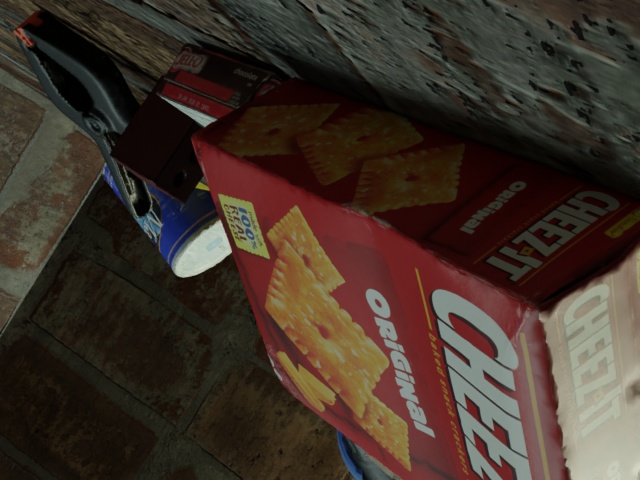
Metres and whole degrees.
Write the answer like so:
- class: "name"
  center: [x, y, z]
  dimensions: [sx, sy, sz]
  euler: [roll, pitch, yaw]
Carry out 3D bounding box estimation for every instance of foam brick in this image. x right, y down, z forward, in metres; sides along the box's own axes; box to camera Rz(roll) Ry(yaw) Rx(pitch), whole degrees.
- class: "foam brick"
  center: [-0.114, -0.077, 0.828]
  dimensions: [0.051, 0.078, 0.053]
  euler: [32, 178, 24]

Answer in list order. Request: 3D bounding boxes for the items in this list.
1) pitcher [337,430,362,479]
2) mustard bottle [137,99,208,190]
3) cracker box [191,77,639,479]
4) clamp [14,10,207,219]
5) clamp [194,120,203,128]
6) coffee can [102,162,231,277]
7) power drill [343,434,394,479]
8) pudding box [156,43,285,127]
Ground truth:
- class: "pitcher"
  center: [0.135, 0.157, 0.842]
  dimensions: [0.242, 0.149, 0.145]
  euler: [19, -142, -46]
- class: "mustard bottle"
  center: [-0.126, -0.086, 0.999]
  dimensions: [0.096, 0.058, 0.192]
  euler: [39, 175, -26]
- class: "cracker box"
  center: [0.045, 0.036, 0.454]
  dimensions: [0.214, 0.072, 0.164]
  euler: [30, 145, 49]
- class: "clamp"
  center: [-0.183, -0.102, 0.919]
  dimensions: [0.210, 0.036, 0.165]
  euler: [46, 148, -12]
- class: "clamp"
  center: [-0.009, -0.041, 0.722]
  dimensions: [0.171, 0.039, 0.120]
  euler: [32, 178, -2]
- class: "coffee can"
  center: [-0.153, -0.046, 1.145]
  dimensions: [0.140, 0.103, 0.102]
  euler: [51, -177, 17]
- class: "power drill"
  center: [0.119, 0.127, 0.671]
  dimensions: [0.184, 0.187, 0.057]
  euler: [61, 172, -26]
- class: "pudding box"
  center: [-0.022, -0.058, 0.579]
  dimensions: [0.113, 0.039, 0.090]
  euler: [36, 176, -40]
